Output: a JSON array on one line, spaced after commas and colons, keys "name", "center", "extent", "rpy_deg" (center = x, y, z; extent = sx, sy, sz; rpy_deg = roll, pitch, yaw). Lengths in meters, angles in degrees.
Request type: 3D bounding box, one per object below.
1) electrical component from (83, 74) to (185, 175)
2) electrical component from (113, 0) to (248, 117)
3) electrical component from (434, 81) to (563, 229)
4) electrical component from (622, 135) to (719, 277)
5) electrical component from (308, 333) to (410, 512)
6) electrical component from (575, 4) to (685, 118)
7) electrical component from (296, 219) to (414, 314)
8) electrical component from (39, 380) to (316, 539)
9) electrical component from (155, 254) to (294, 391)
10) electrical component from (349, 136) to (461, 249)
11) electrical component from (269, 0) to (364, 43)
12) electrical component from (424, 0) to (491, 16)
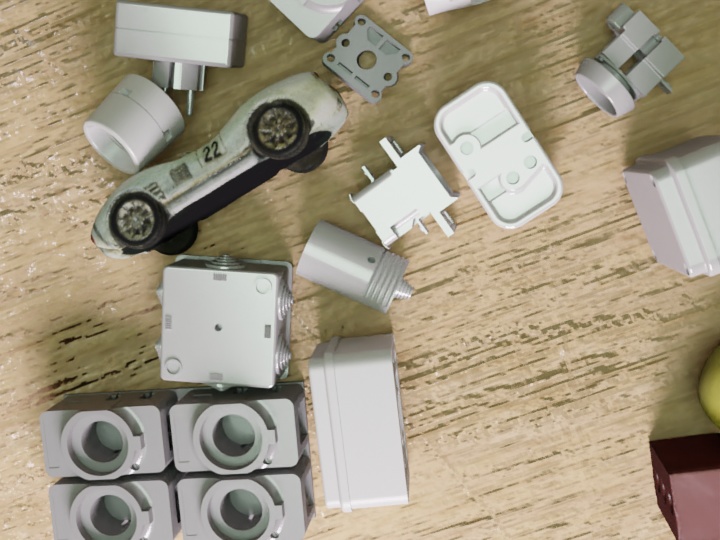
[{"name": "electrical component", "center": [-0.158, -0.100, 0.748], "extent": [0.055, 0.055, 0.047], "rpy_deg": [39, 65, 0]}, {"name": "electrical component", "center": [-0.127, -0.147, 0.759], "extent": [0.083, 0.047, 0.075], "rpy_deg": [7, 101, 5]}, {"name": "electrical component", "center": [0.095, -0.079, 0.737], "extent": [0.054, 0.059, 0.095], "rpy_deg": [-33, 92, 9]}, {"name": "electrical component", "center": [0.219, -0.043, 0.702], "extent": [0.057, 0.113, 0.078], "rpy_deg": [-22, 94, 5]}, {"name": "electrical component", "center": [0.001, 0.106, 0.762], "extent": [0.057, 0.078, 0.113], "rpy_deg": [-6, 97, 4]}, {"name": "electrical component", "center": [0.180, -0.137, 0.729], "extent": [0.055, 0.048, 0.066], "rpy_deg": [-44, 91, 2]}, {"name": "electrical component", "center": [0.000, 0.000, 0.766], "extent": [0.081, 0.043, 0.043], "rpy_deg": [24, 99, 2]}, {"name": "electrical component", "center": [-0.133, 0.145, 0.790], "extent": [0.186, 0.060, 0.105], "rpy_deg": [-4, 97, 7]}, {"name": "electrical component", "center": [-0.097, 0.037, 0.779], "extent": [0.100, 0.048, 0.099], "rpy_deg": [4, 98, 6]}, {"name": "electrical component", "center": [0.032, -0.052, 0.757], "extent": [0.064, 0.042, 0.081], "rpy_deg": [-36, 92, 13]}, {"name": "electrical component", "center": [-0.017, -0.205, 0.735], "extent": [0.050, 0.055, 0.089], "rpy_deg": [43, 100, -1]}, {"name": "electrical component", "center": [0.075, -0.205, 0.713], "extent": [0.077, 0.079, 0.043], "rpy_deg": [-17, 91, 8]}]
